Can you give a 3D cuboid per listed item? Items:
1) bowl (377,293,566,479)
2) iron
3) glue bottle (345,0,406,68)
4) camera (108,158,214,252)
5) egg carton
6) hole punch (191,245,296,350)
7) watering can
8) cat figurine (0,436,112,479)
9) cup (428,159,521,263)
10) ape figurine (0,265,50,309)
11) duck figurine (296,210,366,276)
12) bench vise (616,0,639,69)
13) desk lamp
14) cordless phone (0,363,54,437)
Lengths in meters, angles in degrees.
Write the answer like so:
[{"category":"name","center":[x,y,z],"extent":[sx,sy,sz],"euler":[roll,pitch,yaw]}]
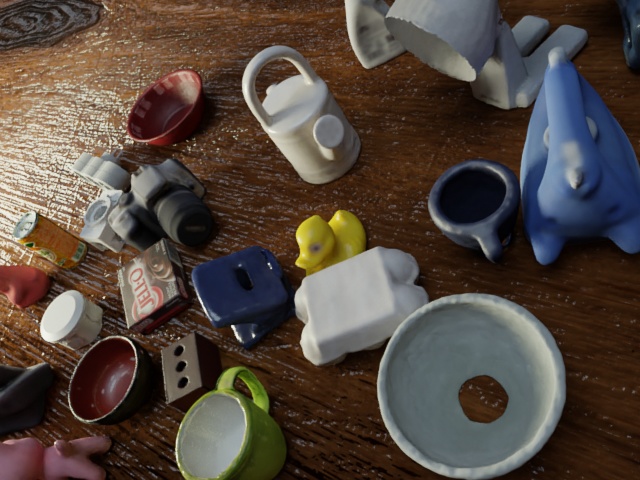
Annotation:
[{"category":"bowl","center":[0.142,0.138,0.527],"extent":[0.167,0.075,0.167],"euler":[-15,54,21]},{"category":"iron","center":[0.252,-0.111,0.582],"extent":[0.118,0.142,0.258],"euler":[-10,56,24]},{"category":"glue bottle","center":[0.063,-0.326,0.811],"extent":[0.078,0.174,0.037],"euler":[-21,52,17]},{"category":"camera","center":[-0.229,-0.041,0.841],"extent":[0.143,0.101,0.136],"euler":[-47,49,-5]},{"category":"egg carton","center":[0.044,0.073,0.630],"extent":[0.150,0.070,0.107],"euler":[-25,51,14]},{"category":"hole punch","center":[-0.091,0.059,0.703],"extent":[0.101,0.091,0.108],"euler":[-38,49,3]},{"category":"watering can","center":[-0.023,-0.165,0.741],"extent":[0.172,0.195,0.101],"euler":[18,70,37]},{"category":"cat figurine","center":[-0.341,0.267,0.693],"extent":[0.127,0.118,0.067],"euler":[-22,52,16]},{"category":"cup","center":[0.172,-0.013,0.595],"extent":[0.091,0.095,0.117],"euler":[-23,51,16]},{"category":"ape figurine","center":[-0.496,0.068,0.930],"extent":[0.076,0.092,0.077],"euler":[-25,51,14]},{"category":"duck figurine","center":[0.006,0.002,0.687],"extent":[0.077,0.086,0.105],"euler":[14,68,36]},{"category":"bench vise","center":[0.351,-0.311,0.604],"extent":[0.121,0.220,0.207],"euler":[-28,50,11]},{"category":"desk lamp","center":[0.192,-0.251,0.661],"extent":[0.203,0.214,0.117],"euler":[-47,49,-5]},{"category":"cordless phone","center":[-0.477,0.197,0.773],"extent":[0.147,0.186,0.094],"euler":[-24,51,15]}]
